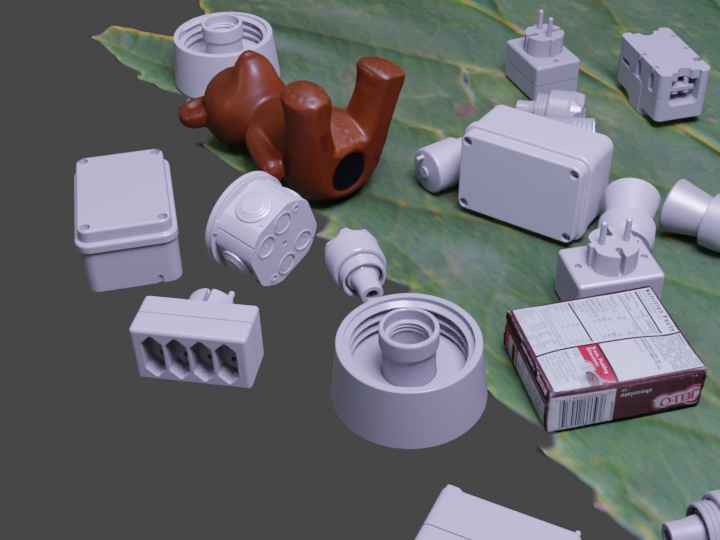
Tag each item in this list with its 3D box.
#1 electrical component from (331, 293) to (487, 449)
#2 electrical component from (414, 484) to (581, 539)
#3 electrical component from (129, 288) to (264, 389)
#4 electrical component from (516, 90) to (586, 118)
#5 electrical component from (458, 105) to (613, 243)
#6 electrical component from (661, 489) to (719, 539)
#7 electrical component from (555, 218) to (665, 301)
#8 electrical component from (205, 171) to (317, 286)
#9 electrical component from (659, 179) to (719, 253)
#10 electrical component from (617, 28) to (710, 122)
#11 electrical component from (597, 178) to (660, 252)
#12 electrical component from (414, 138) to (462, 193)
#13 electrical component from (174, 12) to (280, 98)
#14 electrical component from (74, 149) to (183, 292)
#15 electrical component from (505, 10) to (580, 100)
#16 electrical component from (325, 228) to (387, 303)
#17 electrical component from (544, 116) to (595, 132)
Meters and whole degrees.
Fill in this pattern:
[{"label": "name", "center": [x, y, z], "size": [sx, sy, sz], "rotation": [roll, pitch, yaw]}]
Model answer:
[{"label": "electrical component", "center": [0.033, 0.060, 0.725], "size": [0.108, 0.060, 0.108], "rotation": [-1, 39, 1]}, {"label": "electrical component", "center": [0.077, 0.172, 0.584], "size": [0.096, 0.061, 0.061], "rotation": [16, 42, 21]}, {"label": "electrical component", "center": [-0.110, 0.039, 0.769], "size": [0.083, 0.047, 0.075], "rotation": [5, 39, 9]}, {"label": "electrical component", "center": [0.175, -0.144, 0.987], "size": [0.062, 0.043, 0.043], "rotation": [9, 40, 15]}, {"label": "electrical component", "center": [0.141, -0.079, 0.880], "size": [0.113, 0.078, 0.057], "rotation": [22, 42, 27]}, {"label": "electrical component", "center": [0.207, 0.149, 0.621], "size": [0.062, 0.043, 0.043], "rotation": [-9, 39, -6]}, {"label": "electrical component", "center": [0.184, -0.006, 0.787], "size": [0.066, 0.076, 0.047], "rotation": [-8, 39, -8]}, {"label": "electrical component", "center": [-0.076, -0.031, 0.831], "size": [0.051, 0.080, 0.080], "rotation": [31, 49, 27]}, {"label": "electrical component", "center": [0.273, -0.042, 0.854], "size": [0.055, 0.045, 0.045], "rotation": [26, 47, 30]}, {"label": "electrical component", "center": [0.285, -0.182, 1.018], "size": [0.050, 0.055, 0.089], "rotation": [-10, 39, -9]}, {"label": "electrical component", "center": [0.211, -0.038, 0.847], "size": [0.045, 0.045, 0.055], "rotation": [9, 51, 14]}, {"label": "electrical component", "center": [0.084, -0.096, 0.933], "size": [0.078, 0.040, 0.040], "rotation": [-23, 43, -25]}, {"label": "electrical component", "center": [-0.136, -0.222, 1.084], "size": [0.108, 0.060, 0.108], "rotation": [-1, 39, 1]}, {"label": "electrical component", "center": [-0.187, -0.043, 0.866], "size": [0.078, 0.057, 0.113], "rotation": [-9, 39, -8]}, {"label": "electrical component", "center": [0.178, -0.214, 1.046], "size": [0.047, 0.076, 0.065], "rotation": [-15, 41, -15]}, {"label": "electrical component", "center": [0.000, 0.000, 0.816], "size": [0.043, 0.043, 0.062], "rotation": [-12, 41, -12]}, {"label": "electrical component", "center": [0.175, -0.114, 0.949], "size": [0.081, 0.043, 0.043], "rotation": [4, 39, 8]}]
